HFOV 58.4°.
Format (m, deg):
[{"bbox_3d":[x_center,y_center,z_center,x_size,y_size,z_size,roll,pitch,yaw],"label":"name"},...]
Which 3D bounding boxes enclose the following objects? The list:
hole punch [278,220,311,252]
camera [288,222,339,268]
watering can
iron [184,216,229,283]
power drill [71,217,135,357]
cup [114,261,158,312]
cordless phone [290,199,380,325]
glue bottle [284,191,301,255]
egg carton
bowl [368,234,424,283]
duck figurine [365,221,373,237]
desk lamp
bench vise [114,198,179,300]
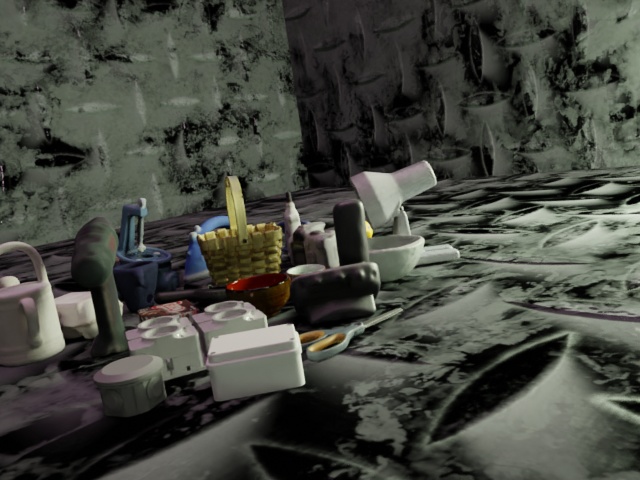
[{"bbox_3d":[-0.052,-0.018,1.579,0.108,0.091,0.101,-3,11,29],"label":"hole punch"},{"bbox_3d":[0.012,0.005,1.354,0.137,0.101,0.142,-16,12,-40],"label":"camera"},{"bbox_3d":[-0.500,0.099,0.947,0.172,0.194,0.101,-3,11,30],"label":"watering can"},{"bbox_3d":[-0.270,0.008,1.459,0.118,0.141,0.259,-3,11,27],"label":"iron"},{"bbox_3d":[-0.354,0.072,0.936,0.076,0.208,0.229,-11,10,-15],"label":"power drill"},{"bbox_3d":[-0.362,0.097,1.148,0.092,0.095,0.117,-13,10,-25],"label":"cup"},{"bbox_3d":[0.019,0.032,0.923,0.148,0.185,0.094,-11,10,-13],"label":"cordless phone"},{"bbox_3d":[-0.069,-0.037,1.457,0.037,0.173,0.078,-11,10,-16],"label":"glue bottle"},{"bbox_3d":[-0.443,0.138,1.048,0.150,0.069,0.107,-5,10,21],"label":"egg carton"},{"bbox_3d":[0.123,0.041,1.122,0.167,0.075,0.167,-8,9,2],"label":"bowl"},{"bbox_3d":[0.103,-0.005,1.377,0.077,0.086,0.104,-10,10,-9],"label":"duck figurine"},{"bbox_3d":[0.175,-0.054,1.215,0.203,0.213,0.118,-8,9,-1],"label":"desk lamp"},{"bbox_3d":[-0.427,0.024,1.260,0.207,0.220,0.121,-9,9,-1],"label":"bench vise"}]
